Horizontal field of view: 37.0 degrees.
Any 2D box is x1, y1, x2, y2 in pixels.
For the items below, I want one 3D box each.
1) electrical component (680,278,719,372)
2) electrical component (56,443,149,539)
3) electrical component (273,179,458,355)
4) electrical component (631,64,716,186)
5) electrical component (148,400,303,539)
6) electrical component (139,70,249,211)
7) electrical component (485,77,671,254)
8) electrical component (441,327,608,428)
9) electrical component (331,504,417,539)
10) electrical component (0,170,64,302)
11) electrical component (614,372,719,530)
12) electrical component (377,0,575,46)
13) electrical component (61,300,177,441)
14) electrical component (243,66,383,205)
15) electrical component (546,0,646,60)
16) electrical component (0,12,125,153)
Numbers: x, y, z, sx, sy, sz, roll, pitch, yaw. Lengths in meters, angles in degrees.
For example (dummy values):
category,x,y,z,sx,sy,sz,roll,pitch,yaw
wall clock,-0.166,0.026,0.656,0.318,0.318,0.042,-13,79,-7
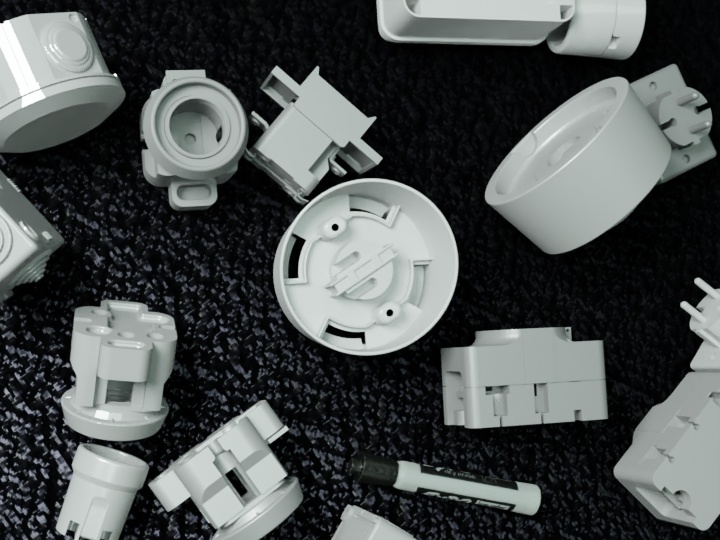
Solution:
category,x,y,z,sx,sy,sz,roll,pitch,yaw
electrical component,0.241,0.036,0.697,0.077,0.047,0.065,36,77,-10
electrical component,-0.141,0.123,0.586,0.040,0.040,0.046,20,86,-13
electrical component,0.000,0.000,0.623,0.099,0.064,0.099,1,85,-17
electrical component,0.196,-0.093,0.680,0.047,0.077,0.065,-26,92,-16
electrical component,-0.068,0.118,0.597,0.078,0.058,0.057,-36,92,-16
electrical component,-0.095,-0.076,0.607,0.058,0.057,0.078,-4,86,-16
electrical component,0.136,-0.057,0.647,0.060,0.108,0.108,45,75,-14
electrical component,0.099,0.064,0.652,0.089,0.050,0.055,-2,86,-16
electrical component,0.002,0.191,0.608,0.061,0.062,0.096,34,77,-10
electrical component,-0.203,-0.029,0.552,0.048,0.100,0.099,-42,97,-2
electrical component,0.210,0.111,0.676,0.050,0.056,0.089,45,75,-8
electrical component,0.068,-0.182,0.663,0.113,0.057,0.078,-2,86,-16
electrical component,-0.130,0.055,0.580,0.058,0.078,0.057,6,105,-15
electrical component,-0.031,-0.077,0.634,0.081,0.042,0.063,40,79,-8
electrical component,0.148,-0.163,0.686,0.047,0.055,0.055,-1,85,-12
electrical component,-0.172,-0.099,0.577,0.080,0.080,0.051,-23,86,-16
